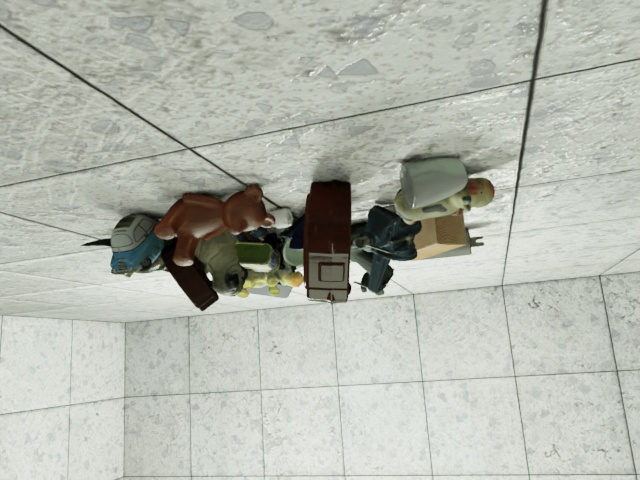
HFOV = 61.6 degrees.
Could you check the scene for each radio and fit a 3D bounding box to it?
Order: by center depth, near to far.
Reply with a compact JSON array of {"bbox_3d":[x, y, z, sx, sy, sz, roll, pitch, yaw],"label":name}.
[{"bbox_3d":[-0.139,0.104,1.475,0.131,0.073,0.229,8,166,-5],"label":"radio"}]

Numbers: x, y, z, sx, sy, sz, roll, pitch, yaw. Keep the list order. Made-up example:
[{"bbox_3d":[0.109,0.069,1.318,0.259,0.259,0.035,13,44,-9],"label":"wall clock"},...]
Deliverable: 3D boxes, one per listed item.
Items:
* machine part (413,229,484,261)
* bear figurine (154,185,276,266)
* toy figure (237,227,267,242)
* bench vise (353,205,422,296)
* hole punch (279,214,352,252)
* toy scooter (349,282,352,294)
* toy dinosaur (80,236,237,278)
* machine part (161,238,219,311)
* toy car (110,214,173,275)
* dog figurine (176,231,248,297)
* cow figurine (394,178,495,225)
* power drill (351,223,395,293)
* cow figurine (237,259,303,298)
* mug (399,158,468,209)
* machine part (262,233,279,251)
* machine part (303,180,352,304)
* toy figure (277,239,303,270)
[{"bbox_3d":[0.342,0.014,1.535,0.243,0.079,0.079,-7,167,14],"label":"machine part"},{"bbox_3d":[-0.196,-0.031,1.042,0.196,0.132,0.120,0,137,17],"label":"bear figurine"},{"bbox_3d":[-0.158,-0.021,1.255,0.064,0.058,0.154,25,161,-16],"label":"toy figure"},{"bbox_3d":[0.152,0.035,1.265,0.129,0.240,0.223,24,-151,24],"label":"bench vise"},{"bbox_3d":[-0.003,-0.004,1.226,0.142,0.092,0.116,4,142,-47],"label":"hole punch"},{"bbox_3d":[0.028,0.079,1.599,0.135,0.183,0.075,13,-152,26],"label":"toy scooter"},{"bbox_3d":[-0.369,0.037,1.352,0.404,0.131,0.192,14,142,-34],"label":"toy dinosaur"},{"bbox_3d":[-0.296,0.076,1.225,0.056,0.179,0.179,-35,169,-6],"label":"machine part"},{"bbox_3d":[-0.395,-0.002,1.149,0.109,0.162,0.102,-5,124,23],"label":"toy car"},{"bbox_3d":[-0.245,0.032,1.165,0.172,0.190,0.121,-10,166,34],"label":"dog figurine"},{"bbox_3d":[0.240,-0.084,1.050,0.195,0.085,0.127,-8,173,23],"label":"cow figurine"},{"bbox_3d":[0.086,0.046,1.440,0.232,0.086,0.207,-22,118,32],"label":"power drill"},{"bbox_3d":[-0.128,0.084,1.328,0.167,0.098,0.068,-4,137,-14],"label":"cow figurine"},{"bbox_3d":[0.203,-0.100,0.958,0.107,0.081,0.109,-13,157,-1],"label":"mug"},{"bbox_3d":[-0.137,0.018,1.356,0.084,0.039,0.139,-17,-165,6],"label":"machine part"},{"bbox_3d":[0.015,0.004,1.022,0.087,0.201,0.200,2,123,3],"label":"machine part"},{"bbox_3d":[-0.078,0.038,1.507,0.089,0.082,0.180,-5,166,15],"label":"toy figure"}]
